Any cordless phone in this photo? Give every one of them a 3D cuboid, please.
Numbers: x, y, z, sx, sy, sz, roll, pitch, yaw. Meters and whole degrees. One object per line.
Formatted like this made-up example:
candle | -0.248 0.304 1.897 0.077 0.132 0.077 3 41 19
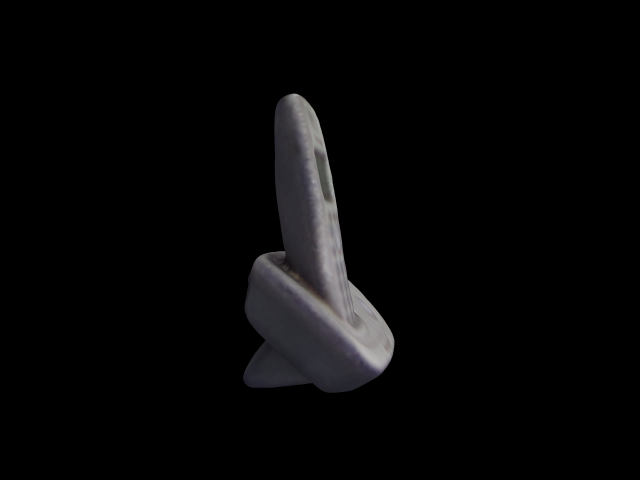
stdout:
cordless phone | 0.004 0.001 0.400 0.094 0.185 0.148 0 0 9
